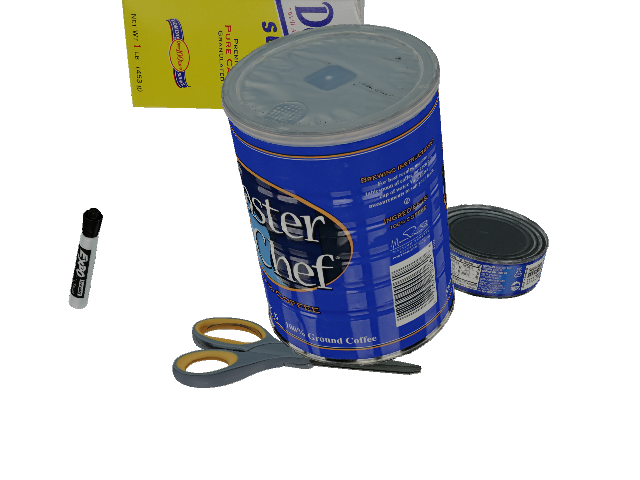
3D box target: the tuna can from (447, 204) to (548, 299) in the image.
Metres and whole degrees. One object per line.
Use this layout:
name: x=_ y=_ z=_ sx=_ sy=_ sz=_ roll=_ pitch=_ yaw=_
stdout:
tuna can: x=0.123 y=0.008 z=0.789 sx=0.086 sy=0.034 sz=0.086 roll=5 pitch=29 yaw=-3

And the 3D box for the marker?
marker: x=-0.231 y=0.018 z=1.051 sx=0.020 sy=0.121 sz=0.020 roll=12 pitch=36 yaw=-9

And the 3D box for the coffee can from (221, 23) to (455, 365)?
coffee can: x=0.013 y=-0.022 z=0.537 sx=0.103 sy=0.140 sz=0.103 roll=-6 pitch=37 yaw=5

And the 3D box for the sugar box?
sugar box: x=-0.055 y=-0.147 z=0.804 sx=0.176 sy=0.093 sz=0.048 roll=2 pitch=33 yaw=5

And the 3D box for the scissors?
scissors: x=-0.032 y=0.099 z=0.831 sx=0.202 sy=0.016 sz=0.096 roll=13 pitch=34 yaw=35
